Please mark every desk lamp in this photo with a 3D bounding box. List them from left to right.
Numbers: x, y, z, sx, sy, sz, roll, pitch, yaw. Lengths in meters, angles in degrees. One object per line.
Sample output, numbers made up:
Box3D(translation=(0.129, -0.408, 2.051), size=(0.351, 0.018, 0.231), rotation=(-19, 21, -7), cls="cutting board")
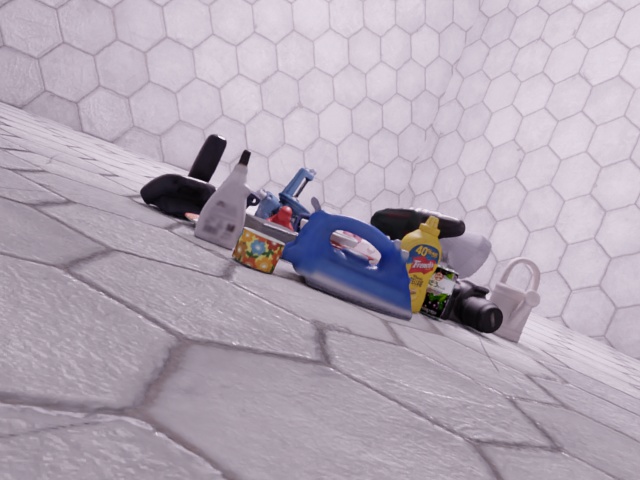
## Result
Box3D(translation=(0.292, 0.053, 1.409), size=(0.203, 0.213, 0.118), rotation=(21, 4, -10), cls="desk lamp")

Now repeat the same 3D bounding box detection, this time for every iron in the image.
Box3D(translation=(0.067, 0.032, 0.992), size=(0.258, 0.141, 0.118), rotation=(21, 4, -9), cls="iron")

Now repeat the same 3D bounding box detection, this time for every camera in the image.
Box3D(translation=(0.322, 0.139, 1.241), size=(0.143, 0.101, 0.136), rotation=(20, 4, -26), cls="camera")

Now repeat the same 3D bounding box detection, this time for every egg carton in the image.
Box3D(translation=(0.167, 0.047, 1.859), size=(0.150, 0.069, 0.107), rotation=(23, 4, 14), cls="egg carton")

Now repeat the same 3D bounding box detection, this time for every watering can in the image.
Box3D(translation=(0.463, 0.137, 1.354), size=(0.101, 0.194, 0.172), rotation=(20, 4, -28), cls="watering can")

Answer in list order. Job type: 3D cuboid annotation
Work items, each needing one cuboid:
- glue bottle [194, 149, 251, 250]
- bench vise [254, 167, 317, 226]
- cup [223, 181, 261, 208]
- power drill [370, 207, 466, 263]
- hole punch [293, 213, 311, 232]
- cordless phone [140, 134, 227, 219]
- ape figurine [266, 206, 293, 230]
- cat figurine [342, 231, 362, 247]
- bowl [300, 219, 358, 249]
Box3D(translation=(-0.154, -0.075, 0.996), size=(0.078, 0.173, 0.037), rotation=(21, 4, -8), cls="glue bottle")
Box3D(translation=(-0.092, -0.131, 1.757), size=(0.121, 0.220, 0.208), rotation=(24, 5, 31), cls="bench vise")
Box3D(translation=(-0.208, -0.089, 1.459), size=(0.117, 0.095, 0.092), rotation=(24, 4, 28), cls="cup")
Box3D(translation=(0.184, 0.026, 1.219), size=(0.076, 0.208, 0.228), rotation=(18, 5, -44), cls="power drill")
Box3D(translation=(-0.029, -0.030, 1.671), size=(0.109, 0.091, 0.101), rotation=(21, 4, -10), cls="hole punch")
Box3D(translation=(-0.265, -0.138, 1.157), size=(0.094, 0.185, 0.148), rotation=(24, 4, 26), cls="cordless phone")
Box3D(translation=(-0.100, -0.042, 1.444), size=(0.078, 0.092, 0.076), rotation=(22, 4, 3), cls="ape figurine")
Box3D(translation=(0.073, -0.008, 1.737), size=(0.128, 0.118, 0.067), rotation=(21, 4, -14), cls="cat figurine")
Box3D(translation=(0.014, 0.006, 1.549), size=(0.167, 0.075, 0.167), rotation=(22, 4, -1), cls="bowl")
